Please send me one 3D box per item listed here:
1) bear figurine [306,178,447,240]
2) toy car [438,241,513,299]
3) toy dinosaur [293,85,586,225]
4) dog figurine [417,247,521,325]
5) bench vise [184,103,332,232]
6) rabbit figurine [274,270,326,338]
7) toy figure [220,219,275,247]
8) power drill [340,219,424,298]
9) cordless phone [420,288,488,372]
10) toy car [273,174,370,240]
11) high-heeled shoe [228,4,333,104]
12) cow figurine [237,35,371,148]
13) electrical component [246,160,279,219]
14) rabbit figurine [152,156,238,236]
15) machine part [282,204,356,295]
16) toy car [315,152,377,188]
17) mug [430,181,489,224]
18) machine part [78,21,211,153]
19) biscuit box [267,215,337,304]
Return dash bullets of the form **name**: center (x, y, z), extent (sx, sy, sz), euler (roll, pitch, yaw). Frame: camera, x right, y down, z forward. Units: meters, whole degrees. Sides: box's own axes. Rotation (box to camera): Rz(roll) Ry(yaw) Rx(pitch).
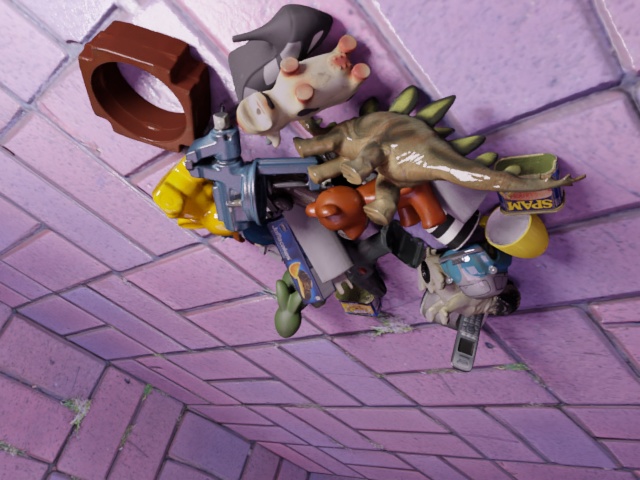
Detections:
- **bear figurine**: center (0.087, -0.048, 0.881), extent (0.131, 0.196, 0.120), euler (64, 163, -11)
- **toy car**: center (0.303, 0.061, 1.018), extent (0.109, 0.103, 0.161), euler (-18, 165, 41)
- **toy dinosaur**: center (0.117, -0.127, 0.760), extent (0.472, 0.198, 0.104), euler (35, 163, 41)
- **dog figurine**: center (0.313, 0.085, 1.120), extent (0.191, 0.172, 0.121), euler (-12, -172, -12)
- **bench vise**: center (-0.101, -0.117, 0.929), extent (0.241, 0.129, 0.223), euler (-1, 112, 3)
- **rabbit figurine**: center (-0.057, 0.154, 1.320), extent (0.121, 0.170, 0.159), euler (14, 147, 9)
- **toy figure**: center (-0.164, -0.019, 1.223), extent (0.155, 0.064, 0.057), euler (6, 158, 19)
- **power drill**: center (0.122, 0.039, 1.153), extent (0.232, 0.086, 0.207), euler (39, 150, -23)
- **cordless phone**: center (0.285, 0.187, 1.175), extent (0.147, 0.184, 0.088), euler (21, 152, -2)
- **toy car**: center (0.004, -0.074, 1.025), extent (0.202, 0.089, 0.053), euler (26, 165, -8)
- **high-heeled shoe**: center (-0.064, -0.270, 0.831), extent (0.145, 0.086, 0.248), euler (-14, 170, -9)
- **cow figurine**: center (-0.033, -0.209, 0.783), extent (0.085, 0.195, 0.127), euler (60, 163, 7)
- **electrical component**: center (-0.140, -0.098, 1.102), extent (0.115, 0.058, 0.134), euler (-2, 141, 33)
- **rabbit figurine**: center (-0.232, -0.062, 1.029), extent (0.173, 0.122, 0.162), euler (35, 156, -18)
- **machine part**: center (-0.002, -0.003, 1.078), extent (0.079, 0.079, 0.243), euler (-33, 86, 51)
- **toy car**: center (0.055, -0.113, 0.979), extent (0.201, 0.056, 0.073), euler (33, 149, -16)
- **mug**: center (0.224, -0.094, 0.891), extent (0.107, 0.081, 0.109), euler (34, 153, 8)
- **machine part**: center (-0.293, -0.258, 0.924), extent (0.202, 0.087, 0.200), euler (17, 147, 2)
- **biscuit box**: center (-0.039, 0.037, 1.161), extent (0.063, 0.059, 0.202), euler (-16, 103, 39)
